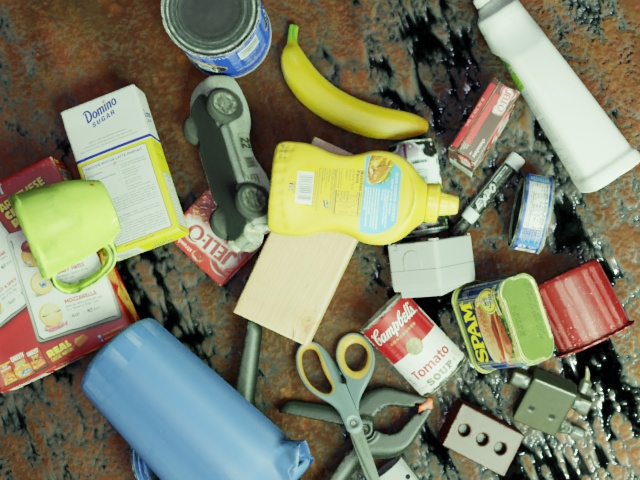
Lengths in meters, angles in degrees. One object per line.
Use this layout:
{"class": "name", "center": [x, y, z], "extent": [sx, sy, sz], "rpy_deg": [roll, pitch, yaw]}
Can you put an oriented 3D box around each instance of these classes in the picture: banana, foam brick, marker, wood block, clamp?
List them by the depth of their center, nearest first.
{"class": "wood block", "center": [-0.007, 0.002, 1.170], "extent": [0.091, 0.090, 0.206], "rpy_deg": [25, 91, 2]}
{"class": "foam brick", "center": [0.177, 0.217, 1.181], "extent": [0.078, 0.051, 0.053], "rpy_deg": [26, 91, 2]}
{"class": "clamp", "center": [0.048, 0.223, 1.190], "extent": [0.171, 0.039, 0.120], "rpy_deg": [-13, 85, 4]}
{"class": "banana", "center": [0.026, -0.161, 1.195], "extent": [0.198, 0.037, 0.069], "rpy_deg": [37, 92, 2]}
{"class": "marker", "center": [0.185, -0.047, 1.197], "extent": [0.020, 0.020, 0.121], "rpy_deg": [39, 91, 2]}
{"class": "clamp", "center": [-0.094, 0.200, 1.197], "extent": [0.164, 0.036, 0.210], "rpy_deg": [-34, 88, 8]}

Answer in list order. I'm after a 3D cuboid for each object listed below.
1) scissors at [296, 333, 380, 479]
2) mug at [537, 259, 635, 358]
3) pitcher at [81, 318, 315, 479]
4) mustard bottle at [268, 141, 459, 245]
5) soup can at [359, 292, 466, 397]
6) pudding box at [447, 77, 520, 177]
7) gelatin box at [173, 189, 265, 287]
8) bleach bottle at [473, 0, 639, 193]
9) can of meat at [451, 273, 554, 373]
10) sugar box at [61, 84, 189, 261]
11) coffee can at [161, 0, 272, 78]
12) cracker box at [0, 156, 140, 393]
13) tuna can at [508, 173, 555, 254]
{"class": "scissors", "center": [0.049, 0.185, 1.171], "extent": [0.096, 0.016, 0.202], "rpy_deg": [-33, 67, -9]}
{"class": "mug", "center": [0.273, 0.077, 1.166], "extent": [0.117, 0.093, 0.081], "rpy_deg": [-30, 82, 37]}
{"class": "pitcher", "center": [-0.139, 0.207, 1.126], "extent": [0.243, 0.145, 0.149], "rpy_deg": [43, 72, 10]}
{"class": "mustard bottle", "center": [0.046, -0.045, 1.092], "extent": [0.191, 0.058, 0.096], "rpy_deg": [6, 85, 3]}
{"class": "soup can", "center": [0.102, 0.114, 1.176], "extent": [0.068, 0.068, 0.102], "rpy_deg": [-44, 89, 1]}
{"class": "pudding box", "center": [0.175, -0.120, 1.151], "extent": [0.039, 0.113, 0.090], "rpy_deg": [33, 91, 5]}
{"class": "gelatin box", "center": [-0.117, -0.003, 1.204], "extent": [0.089, 0.030, 0.073], "rpy_deg": [45, 92, 2]}
{"class": "bleach bottle", "center": [0.244, -0.171, 1.153], "extent": [0.068, 0.102, 0.251], "rpy_deg": [-34, 89, 3]}
{"class": "can of meat", "center": [0.199, 0.090, 1.156], "extent": [0.057, 0.084, 0.102], "rpy_deg": [-17, 89, -31]}
{"class": "sugar box", "center": [-0.217, -0.074, 1.187], "extent": [0.093, 0.048, 0.176], "rpy_deg": [-19, 77, 7]}
{"class": "coffee can", "center": [-0.109, -0.235, 1.149], "extent": [0.103, 0.140, 0.103], "rpy_deg": [0, 90, 2]}
{"class": "cracker box", "center": [-0.318, 0.039, 1.192], "extent": [0.164, 0.072, 0.214], "rpy_deg": [-26, 88, 0]}
{"class": "tuna can", "center": [0.230, -0.029, 1.162], "extent": [0.034, 0.086, 0.086], "rpy_deg": [11, 90, 4]}
